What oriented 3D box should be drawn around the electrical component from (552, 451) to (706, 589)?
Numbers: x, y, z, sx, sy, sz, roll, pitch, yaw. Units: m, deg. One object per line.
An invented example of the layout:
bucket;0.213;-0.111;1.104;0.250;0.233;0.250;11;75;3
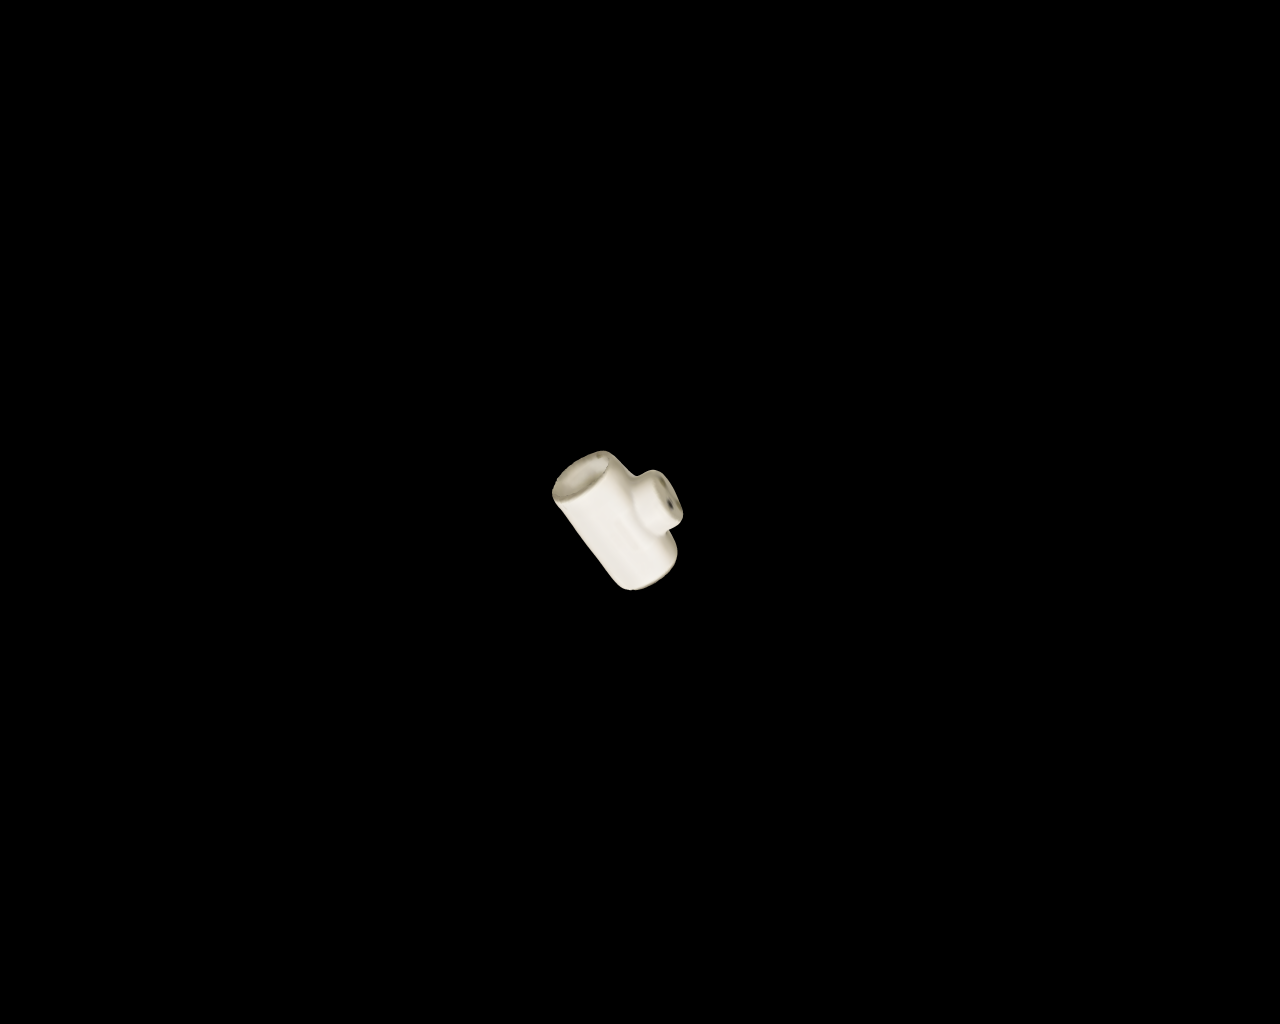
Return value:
electrical component;0.001;-0.003;0.650;0.079;0.077;0.043;-28;28;16
